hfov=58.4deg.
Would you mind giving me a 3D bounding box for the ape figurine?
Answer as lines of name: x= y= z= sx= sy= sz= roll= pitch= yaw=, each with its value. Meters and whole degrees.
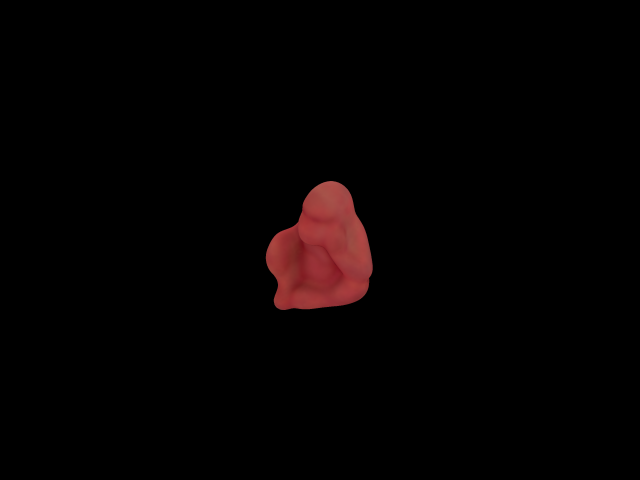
ape figurine: x=0.004 y=0.001 z=0.400 sx=0.077 sy=0.092 sz=0.076 roll=27 pitch=44 yaw=33
